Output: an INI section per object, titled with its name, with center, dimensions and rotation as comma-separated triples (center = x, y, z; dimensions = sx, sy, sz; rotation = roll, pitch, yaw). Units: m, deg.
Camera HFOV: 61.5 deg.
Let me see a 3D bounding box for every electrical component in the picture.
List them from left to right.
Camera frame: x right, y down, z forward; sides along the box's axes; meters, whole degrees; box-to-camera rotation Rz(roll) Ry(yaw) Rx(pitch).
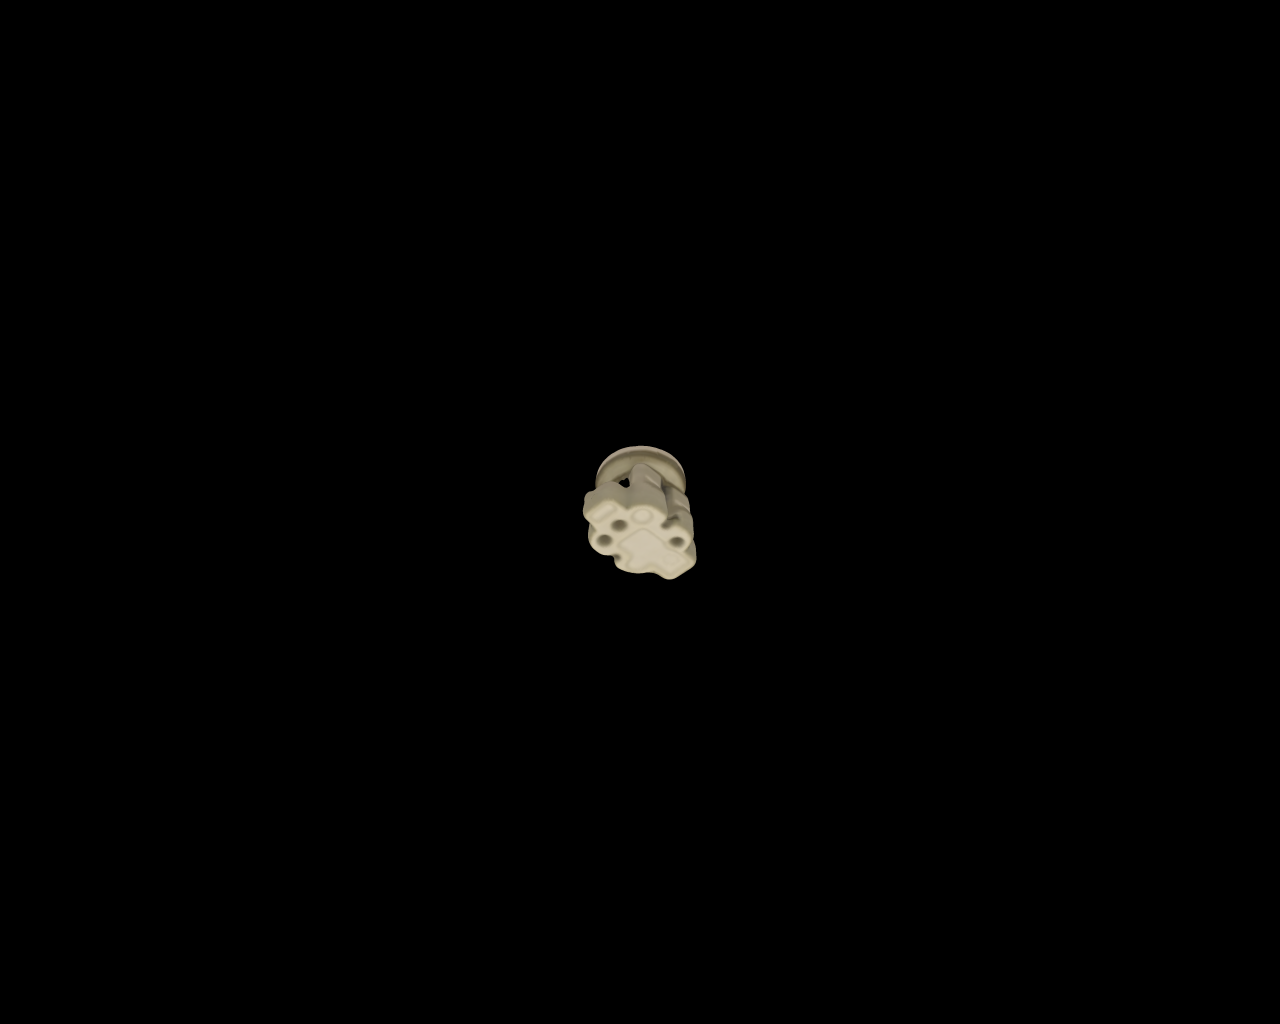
[electrical component]
center = 0.001, -0.003, 0.650
dimensions = 0.058, 0.057, 0.078
rotation = -33, -54, 29
